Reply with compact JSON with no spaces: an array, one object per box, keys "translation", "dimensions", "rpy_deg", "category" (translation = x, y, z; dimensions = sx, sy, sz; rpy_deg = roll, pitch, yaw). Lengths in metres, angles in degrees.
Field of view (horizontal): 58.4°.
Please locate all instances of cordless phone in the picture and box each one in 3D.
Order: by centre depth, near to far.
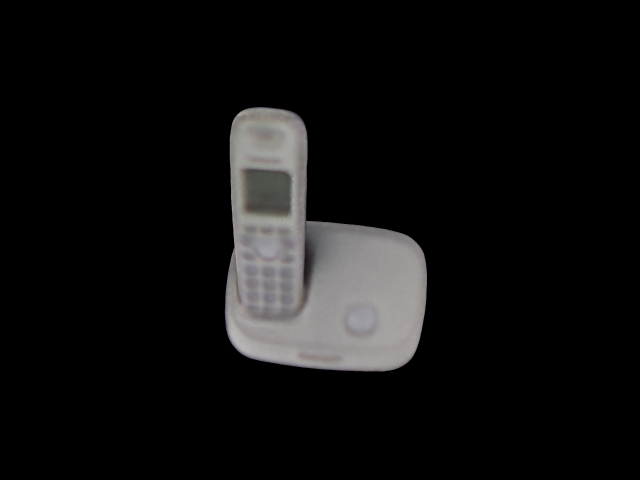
[{"translation":[0.004,0.001,0.400],"dimensions":[0.147,0.185,0.094],"rpy_deg":[3,37,4],"category":"cordless phone"}]
